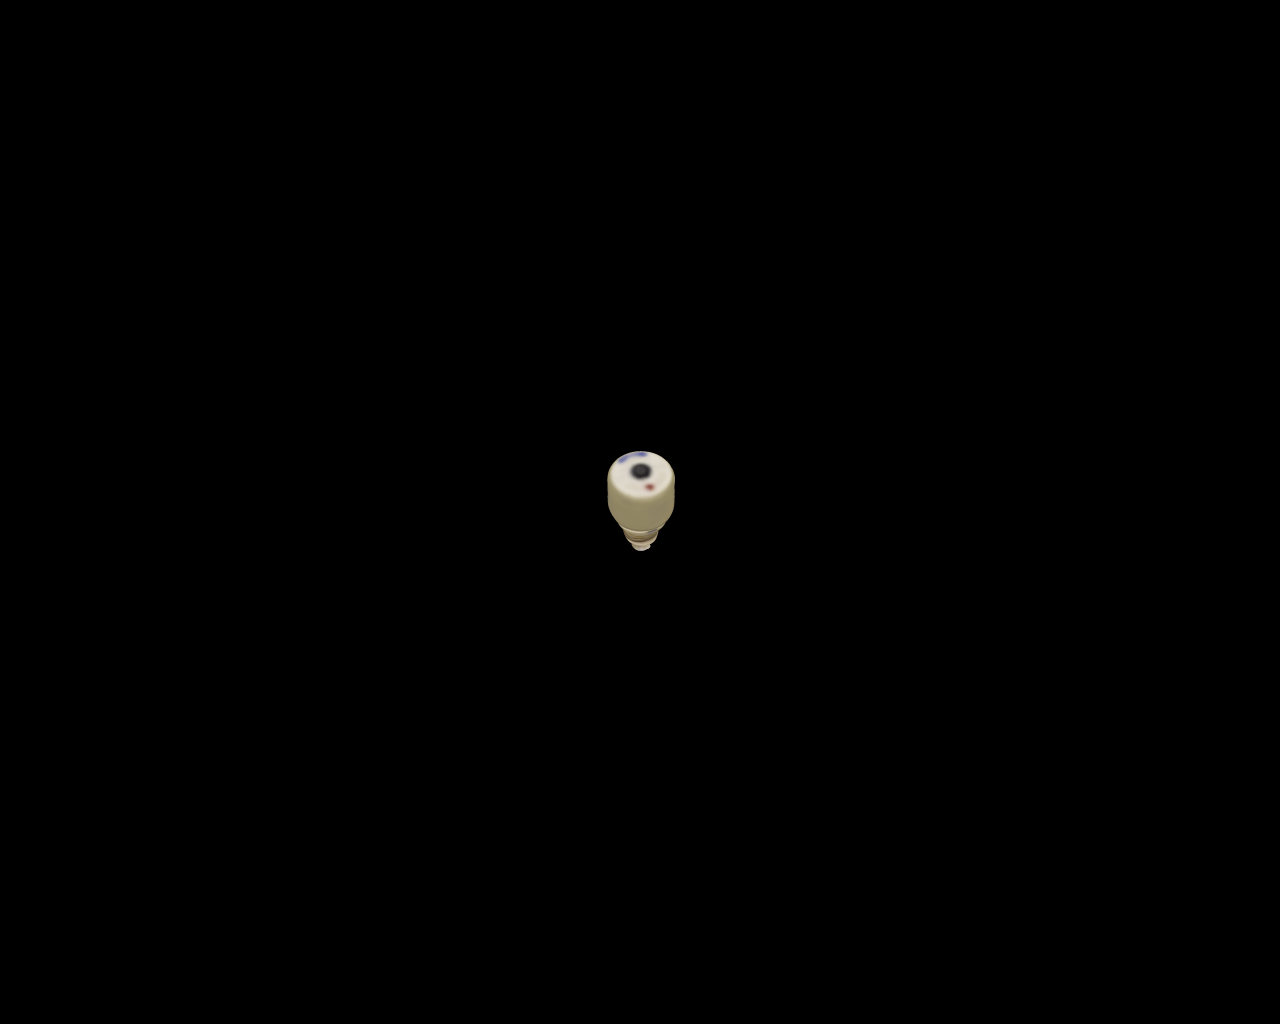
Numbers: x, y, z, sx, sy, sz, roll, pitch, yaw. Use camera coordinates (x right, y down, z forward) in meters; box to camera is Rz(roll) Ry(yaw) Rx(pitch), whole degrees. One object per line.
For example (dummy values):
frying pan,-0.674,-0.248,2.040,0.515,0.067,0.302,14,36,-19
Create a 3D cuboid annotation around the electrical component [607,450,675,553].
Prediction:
electrical component,0.001,-0.003,0.650,0.040,0.040,0.078,0,-38,0
